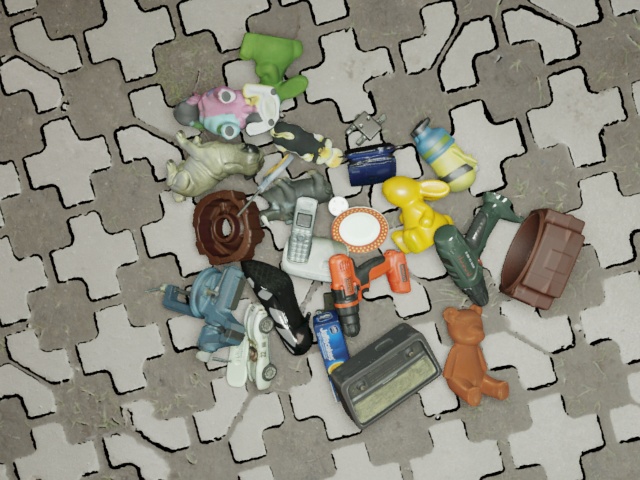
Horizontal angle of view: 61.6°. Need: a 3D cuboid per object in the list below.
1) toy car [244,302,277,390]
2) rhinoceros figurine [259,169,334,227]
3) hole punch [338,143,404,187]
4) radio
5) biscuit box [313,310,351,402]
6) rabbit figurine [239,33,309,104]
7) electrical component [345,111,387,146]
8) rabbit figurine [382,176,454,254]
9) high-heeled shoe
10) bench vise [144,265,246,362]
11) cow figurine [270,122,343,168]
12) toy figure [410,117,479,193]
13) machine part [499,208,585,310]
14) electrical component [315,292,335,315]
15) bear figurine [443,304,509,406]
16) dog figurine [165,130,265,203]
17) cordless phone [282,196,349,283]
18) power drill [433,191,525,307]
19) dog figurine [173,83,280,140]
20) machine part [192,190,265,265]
[{"bbox_3d":[-0.140,0.240,1.226,0.056,0.074,0.201,-10,105,-28],"label":"toy car"},{"bbox_3d":[-0.064,-0.094,1.231,0.190,0.073,0.112,-23,99,3],"label":"rhinoceros figurine"},{"bbox_3d":[0.114,-0.165,1.196,0.142,0.116,0.092,-6,100,4],"label":"hole punch"},{"bbox_3d":[0.144,0.293,1.182,0.230,0.073,0.131,-31,111,-14],"label":"radio"},{"bbox_3d":[0.037,0.261,1.214,0.059,0.063,0.202,-15,108,4],"label":"biscuit box"},{"bbox_3d":[-0.104,-0.370,1.215,0.159,0.121,0.170,9,111,-4],"label":"rabbit figurine"},{"bbox_3d":[0.107,-0.263,1.234,0.094,0.021,0.063,-45,89,4],"label":"electrical component"},{"bbox_3d":[0.212,-0.072,1.187,0.162,0.122,0.173,-35,89,1],"label":"rabbit figurine"},{"bbox_3d":[-0.106,0.157,1.258,0.249,0.086,0.145,40,133,22],"label":"high-heeled shoe"},{"bbox_3d":[-0.273,0.155,1.223,0.241,0.128,0.223,12,88,25],"label":"bench vise"},{"bbox_3d":[-0.028,-0.215,1.206,0.167,0.098,0.068,23,94,7],"label":"cow figurine"},{"bbox_3d":[0.275,-0.186,1.199,0.180,0.082,0.089,43,106,-4],"label":"toy figure"},{"bbox_3d":[0.461,0.037,1.134,0.087,0.201,0.201,21,94,6],"label":"machine part"},{"bbox_3d":[0.040,0.158,1.243,0.102,0.045,0.078,-1,94,4],"label":"electrical component"},{"bbox_3d":[0.341,0.247,1.192,0.120,0.132,0.195,1,97,-26],"label":"bear figurine"},{"bbox_3d":[-0.228,-0.145,1.186,0.191,0.121,0.172,19,107,15],"label":"dog figurine"},{"bbox_3d":[-0.002,-0.003,1.195,0.147,0.089,0.184,11,110,3],"label":"cordless phone"},{"bbox_3d":[0.354,0.011,1.179,0.207,0.086,0.231,-49,121,-3],"label":"power drill"},{"bbox_3d":[-0.212,-0.285,1.185,0.191,0.219,0.108,-18,112,-32],"label":"dog figurine"},{"bbox_3d":[-0.209,-0.028,1.217,0.180,0.056,0.179,1,92,29],"label":"machine part"}]
